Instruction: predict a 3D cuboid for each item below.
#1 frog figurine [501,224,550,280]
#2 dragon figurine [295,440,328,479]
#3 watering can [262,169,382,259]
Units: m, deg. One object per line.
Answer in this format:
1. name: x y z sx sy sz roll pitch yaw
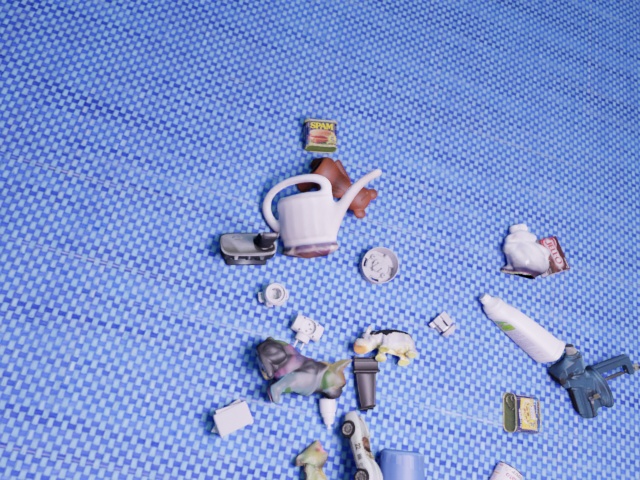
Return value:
1. frog figurine: 0.615 0.029 1.535 0.137 0.122 0.161 10 82 9
2. dragon figurine: -0.019 0.684 1.181 0.243 0.120 0.417 9 68 7
3. watering can: 0.004 -0.068 1.354 0.346 0.104 0.225 -7 87 22
